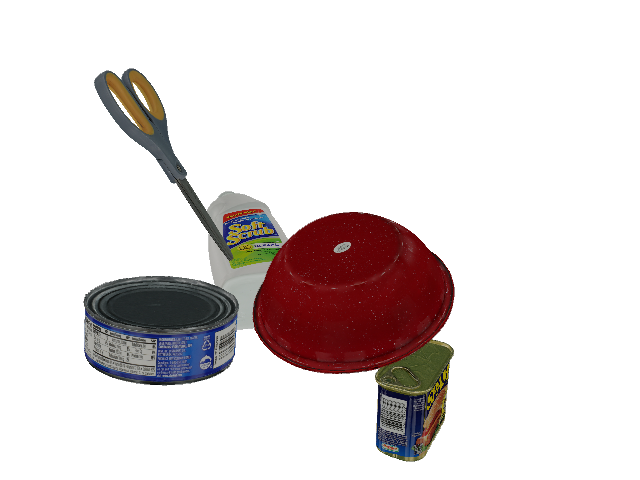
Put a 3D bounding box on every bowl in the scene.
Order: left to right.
[{"bbox_3d":[0.021,0.027,0.828,0.162,0.055,0.162,-7,38,6],"label":"bowl"}]

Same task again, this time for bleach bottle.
[{"bbox_3d":[-0.089,0.008,1.220,0.102,0.068,0.251,-7,28,-14],"label":"bleach bottle"}]

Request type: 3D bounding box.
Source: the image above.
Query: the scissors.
[{"bbox_3d":[-0.135,-0.079,0.978,0.016,0.201,0.096,-28,26,20],"label":"scissors"}]

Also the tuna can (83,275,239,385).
[{"bbox_3d":[-0.089,0.049,0.598,0.086,0.034,0.086,4,16,-1],"label":"tuna can"}]

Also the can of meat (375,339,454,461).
[{"bbox_3d":[0.092,0.157,1.060,0.057,0.084,0.102,12,27,21],"label":"can of meat"}]
